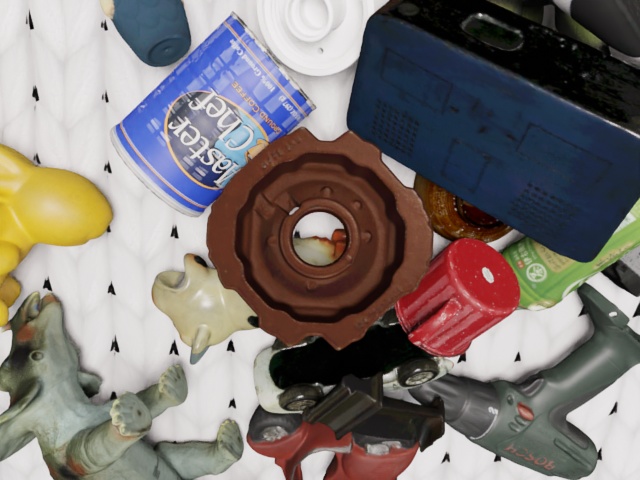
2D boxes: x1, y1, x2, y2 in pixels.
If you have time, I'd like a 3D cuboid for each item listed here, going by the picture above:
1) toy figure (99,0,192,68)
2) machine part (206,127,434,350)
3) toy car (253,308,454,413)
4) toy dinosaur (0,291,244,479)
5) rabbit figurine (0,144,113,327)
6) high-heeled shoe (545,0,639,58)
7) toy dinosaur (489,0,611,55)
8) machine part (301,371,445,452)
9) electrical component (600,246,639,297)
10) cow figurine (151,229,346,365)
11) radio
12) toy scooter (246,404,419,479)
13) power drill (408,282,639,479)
[{"bbox_3d":[-0.157,-0.215,0.431,0.058,0.064,0.154,-30,85,25],"label":"toy figure"},{"bbox_3d":[-0.001,-0.001,0.444,0.179,0.056,0.179,0,88,-3],"label":"machine part"},{"bbox_3d":[0.033,0.121,0.539,0.202,0.073,0.056,-12,145,-1],"label":"toy car"},{"bbox_3d":[-0.188,0.240,0.544,0.192,0.131,0.404,-25,111,16],"label":"toy dinosaur"},{"bbox_3d":[-0.279,-0.015,0.476,0.173,0.122,0.162,-25,97,-11],"label":"rabbit figurine"},{"bbox_3d":[0.105,-0.196,0.378,0.248,0.086,0.145,49,142,-9],"label":"high-heeled shoe"},{"bbox_3d":[0.222,-0.252,0.437,0.472,0.105,0.198,-5,114,7],"label":"toy dinosaur"},{"bbox_3d":[0.059,0.161,0.500,0.139,0.039,0.084,22,122,-27],"label":"machine part"},{"bbox_3d":[0.325,0.017,0.547,0.119,0.048,0.075,40,101,-12],"label":"electrical component"},{"bbox_3d":[-0.060,0.050,0.513,0.195,0.085,0.127,2,101,-6],"label":"cow figurine"},{"bbox_3d":[0.135,-0.093,0.408,0.230,0.131,0.073,33,60,17],"label":"radio"},{"bbox_3d":[0.012,0.238,0.574,0.184,0.075,0.135,4,107,-3],"label":"toy scooter"},{"bbox_3d":[0.235,0.144,0.561,0.232,0.086,0.207,37,96,-15],"label":"power drill"}]
